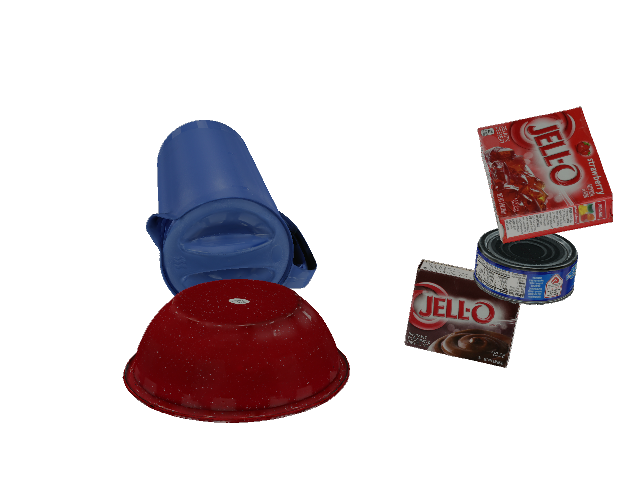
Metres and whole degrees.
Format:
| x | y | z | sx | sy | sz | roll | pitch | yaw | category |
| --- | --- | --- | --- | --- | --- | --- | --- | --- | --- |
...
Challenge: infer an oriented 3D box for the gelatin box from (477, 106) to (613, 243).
| x | y | z | sx | sy | sz | roll | pitch | yaw | category |
| --- | --- | --- | --- | --- | --- | --- | --- | --- | --- |
| 0.148 | -0.045 | 0.710 | 0.073 | 0.089 | 0.030 | -11 | -42 | 8 | gelatin box |

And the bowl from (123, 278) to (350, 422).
| x | y | z | sx | sy | sz | roll | pitch | yaw | category |
| --- | --- | --- | --- | --- | --- | --- | --- | --- | --- |
| -0.059 | 0.068 | 0.754 | 0.162 | 0.055 | 0.162 | 1 | 18 | 0 | bowl |

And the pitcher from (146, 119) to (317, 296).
| x | y | z | sx | sy | sz | roll | pitch | yaw | category |
| --- | --- | --- | --- | --- | --- | --- | --- | --- | --- |
| -0.104 | -0.033 | 1.148 | 0.145 | 0.149 | 0.243 | -22 | 31 | 0 | pitcher |

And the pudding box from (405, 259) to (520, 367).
| x | y | z | sx | sy | sz | roll | pitch | yaw | category |
| --- | --- | --- | --- | --- | --- | --- | --- | --- | --- |
| 0.151 | 0.076 | 1.126 | 0.113 | 0.090 | 0.039 | 11 | 23 | 10 | pudding box |

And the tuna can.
| x | y | z | sx | sy | sz | roll | pitch | yaw | category |
| --- | --- | --- | --- | --- | --- | --- | --- | --- | --- |
| 0.174 | 0.020 | 0.907 | 0.086 | 0.034 | 0.086 | 2 | 26 | -1 | tuna can |
